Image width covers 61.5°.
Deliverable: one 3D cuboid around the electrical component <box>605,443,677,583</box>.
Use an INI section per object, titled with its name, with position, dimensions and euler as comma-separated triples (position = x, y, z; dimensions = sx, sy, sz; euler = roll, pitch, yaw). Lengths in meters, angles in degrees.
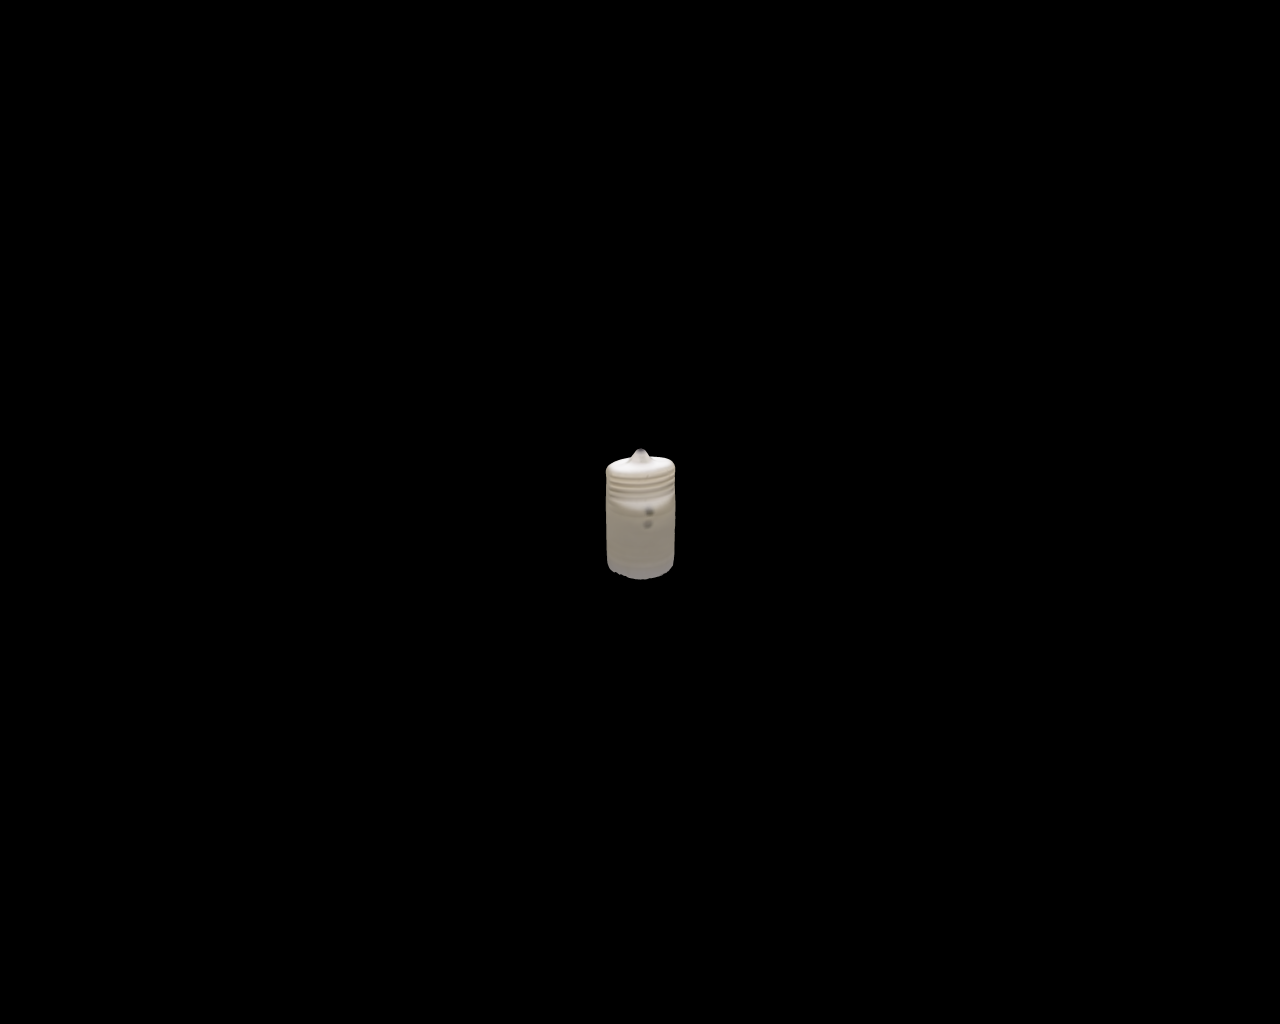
[electrical component]
position = 0.001, -0.003, 0.650
dimensions = 0.043, 0.080, 0.043
euler = 0, 26, 0
